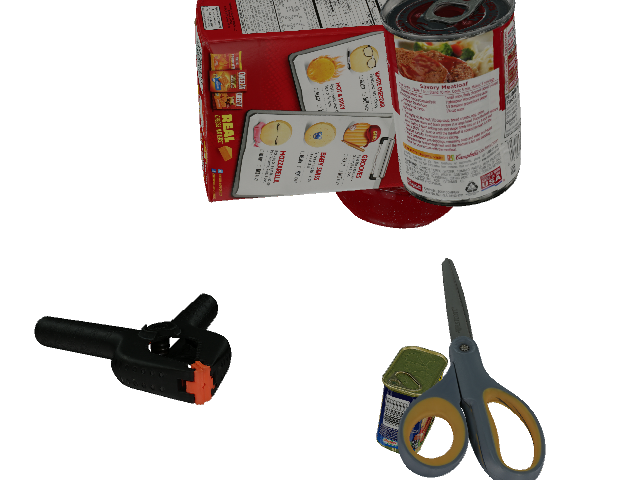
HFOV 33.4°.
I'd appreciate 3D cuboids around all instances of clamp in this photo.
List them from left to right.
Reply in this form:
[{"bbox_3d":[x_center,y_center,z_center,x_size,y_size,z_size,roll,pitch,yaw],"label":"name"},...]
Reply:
[{"bbox_3d":[-0.124,0.084,0.876,0.164,0.036,0.210,-11,16,-32],"label":"clamp"}]

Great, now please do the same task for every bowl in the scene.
[{"bbox_3d":[0.077,-0.055,1.099,0.162,0.055,0.162,5,24,-3],"label":"bowl"}]

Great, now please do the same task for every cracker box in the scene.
[{"bbox_3d":[0.010,-0.118,0.855,0.213,0.072,0.164,-6,-43,-8],"label":"cracker box"}]

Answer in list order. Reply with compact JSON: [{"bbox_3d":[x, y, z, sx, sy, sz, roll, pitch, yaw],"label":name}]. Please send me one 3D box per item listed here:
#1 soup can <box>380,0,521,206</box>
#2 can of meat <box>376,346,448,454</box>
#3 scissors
[{"bbox_3d":[0.071,-0.078,0.566,0.068,0.102,0.068,-7,36,5],"label":"soup can"},{"bbox_3d":[0.102,0.181,1.207,0.057,0.084,0.102,15,25,16],"label":"can of meat"},{"bbox_3d":[0.077,0.082,0.690,0.096,0.016,0.202,-11,40,-12],"label":"scissors"}]
